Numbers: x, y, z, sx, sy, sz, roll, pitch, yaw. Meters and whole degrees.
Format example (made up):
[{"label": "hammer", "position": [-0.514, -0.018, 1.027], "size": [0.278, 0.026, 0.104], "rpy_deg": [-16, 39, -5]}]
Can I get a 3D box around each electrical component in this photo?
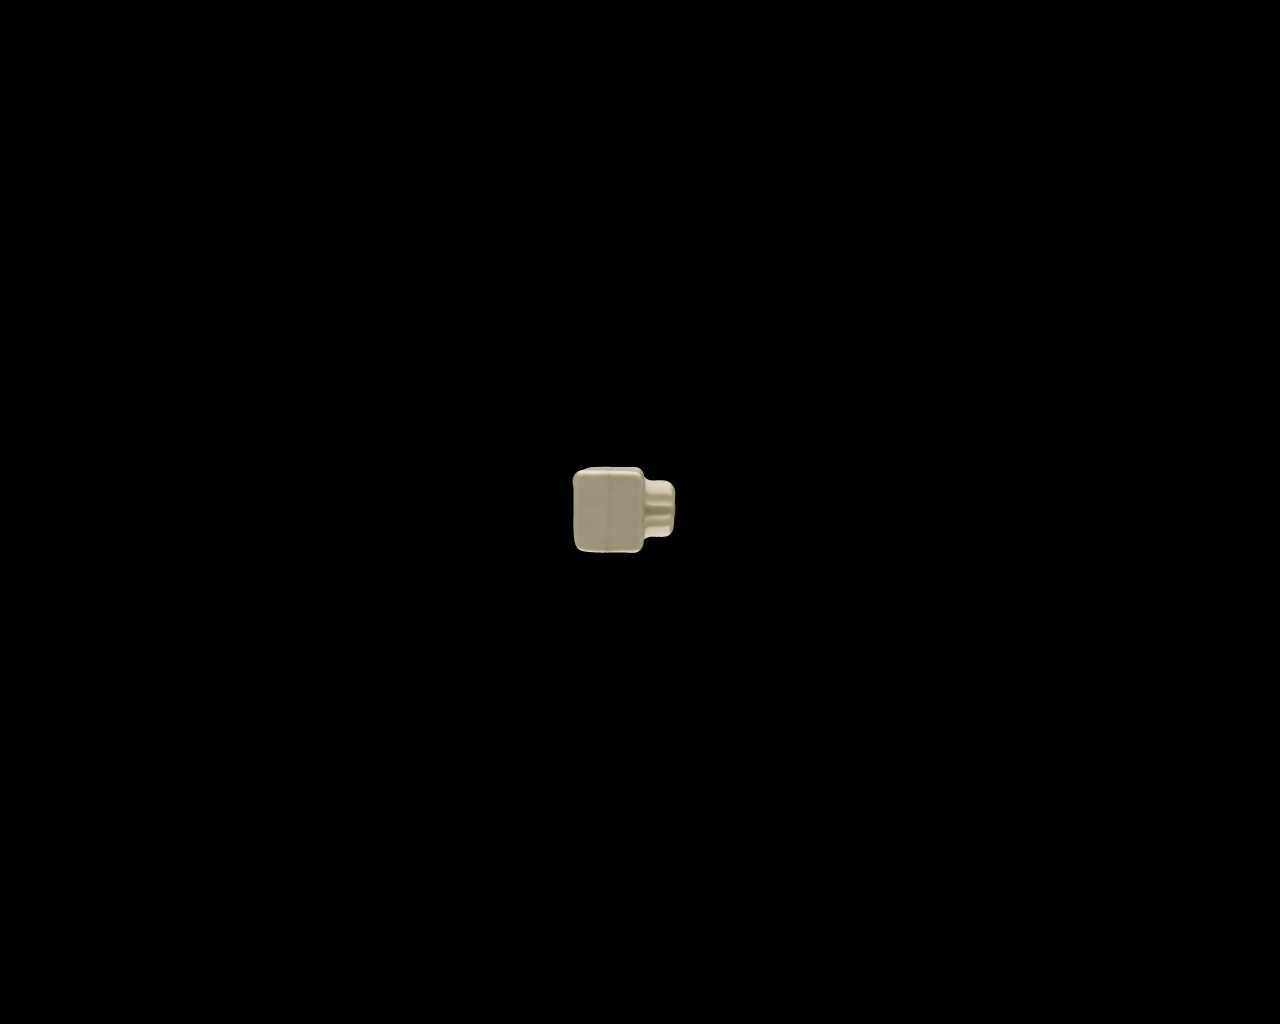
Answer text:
[{"label": "electrical component", "position": [0.001, -0.003, 0.650], "size": [0.077, 0.047, 0.066], "rpy_deg": [0, 5, 0]}]
